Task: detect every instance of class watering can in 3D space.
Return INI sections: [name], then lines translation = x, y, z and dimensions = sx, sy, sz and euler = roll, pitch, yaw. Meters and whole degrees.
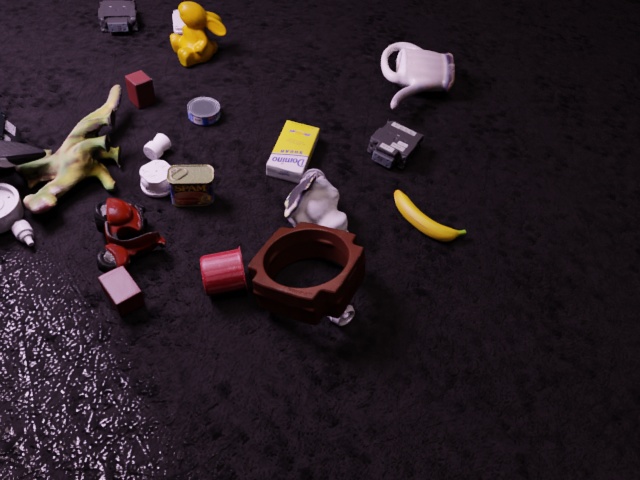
[watering can]
translation = 0.294, -0.483, 1.531
dimensions = 0.224, 0.356, 0.101
euler = 6, -40, -3

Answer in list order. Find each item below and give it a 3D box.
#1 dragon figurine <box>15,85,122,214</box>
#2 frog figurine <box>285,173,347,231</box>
[dragon figurine]
translation = -0.592, -0.215, 1.202
dimensions = 0.243, 0.420, 0.119
euler = -8, -39, -4
[frog figurine]
translation = 0.004, -0.059, 1.163
dimensions = 0.158, 0.139, 0.122
euler = 38, -23, -21
